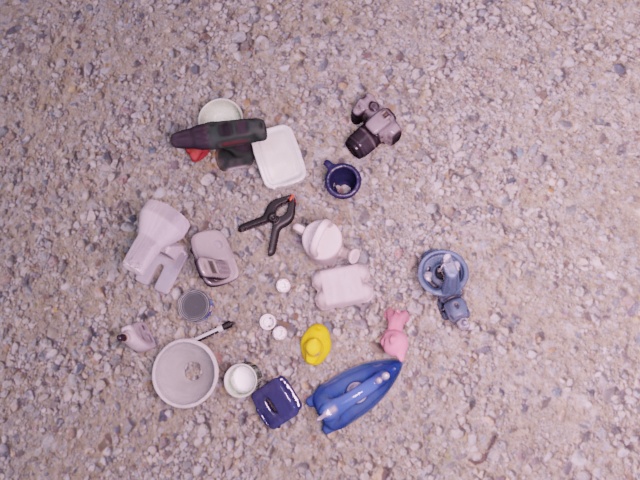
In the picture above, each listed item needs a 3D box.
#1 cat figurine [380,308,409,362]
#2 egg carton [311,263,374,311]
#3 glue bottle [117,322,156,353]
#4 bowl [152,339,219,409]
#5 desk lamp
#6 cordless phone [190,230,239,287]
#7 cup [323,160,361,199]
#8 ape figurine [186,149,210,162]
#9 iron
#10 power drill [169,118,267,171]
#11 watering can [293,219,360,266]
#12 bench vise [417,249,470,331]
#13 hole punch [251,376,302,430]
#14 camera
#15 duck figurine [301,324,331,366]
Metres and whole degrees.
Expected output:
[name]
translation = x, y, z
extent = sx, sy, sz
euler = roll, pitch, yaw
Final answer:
[cat figurine]
translation = 0.184, 0.229, 1.393
extent = 0.067, 0.118, 0.128
euler = 7, 81, 5
[egg carton]
translation = 0.056, 0.116, 1.443
extent = 0.150, 0.069, 0.107
euler = -12, 80, 1
[glue bottle]
translation = -0.456, 0.237, 1.399
extent = 0.037, 0.173, 0.078
euler = -26, 80, -1
[bowl]
translation = -0.326, 0.330, 1.426
extent = 0.167, 0.075, 0.167
euler = 0, 81, 3
[desk lamp]
translation = -0.399, 0.019, 1.411
extent = 0.118, 0.213, 0.203
euler = 24, 83, 7
[cordless phone]
translation = -0.275, 0.040, 1.415
extent = 0.094, 0.185, 0.147
euler = -26, 80, -1
[cup]
translation = 0.051, -0.151, 1.475
extent = 0.092, 0.095, 0.117
euler = -41, 81, -4
[ape figurine]
translation = -0.335, -0.250, 1.514
extent = 0.076, 0.092, 0.078
euler = -3, 80, 3
[iron]
translation = 0.094, 0.359, 1.364
extent = 0.258, 0.141, 0.118
euler = -33, 80, -2
[power drill]
translation = -0.240, -0.243, 1.448
extent = 0.229, 0.208, 0.075
euler = -13, 80, 1
[watering can]
translation = 0.014, 0.003, 1.401
extent = 0.172, 0.194, 0.101
euler = 5, 81, 4
[bench vise]
translation = 0.317, 0.104, 1.354
extent = 0.121, 0.220, 0.207
euler = -38, 80, -3
[hole punch]
translation = -0.107, 0.400, 1.394
extent = 0.101, 0.091, 0.108
euler = -35, 80, -3
[camera]
translation = 0.123, -0.291, 1.491
extent = 0.137, 0.101, 0.143
euler = -41, 81, -4
[duck figurine]
translation = -0.012, 0.259, 1.415
extent = 0.077, 0.086, 0.105
euler = 12, 81, 5
